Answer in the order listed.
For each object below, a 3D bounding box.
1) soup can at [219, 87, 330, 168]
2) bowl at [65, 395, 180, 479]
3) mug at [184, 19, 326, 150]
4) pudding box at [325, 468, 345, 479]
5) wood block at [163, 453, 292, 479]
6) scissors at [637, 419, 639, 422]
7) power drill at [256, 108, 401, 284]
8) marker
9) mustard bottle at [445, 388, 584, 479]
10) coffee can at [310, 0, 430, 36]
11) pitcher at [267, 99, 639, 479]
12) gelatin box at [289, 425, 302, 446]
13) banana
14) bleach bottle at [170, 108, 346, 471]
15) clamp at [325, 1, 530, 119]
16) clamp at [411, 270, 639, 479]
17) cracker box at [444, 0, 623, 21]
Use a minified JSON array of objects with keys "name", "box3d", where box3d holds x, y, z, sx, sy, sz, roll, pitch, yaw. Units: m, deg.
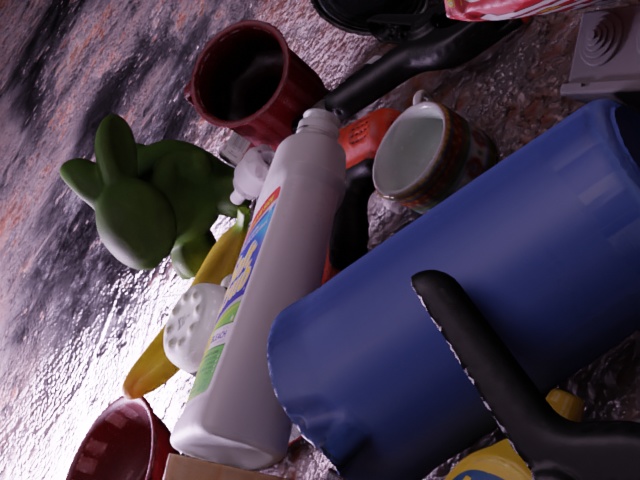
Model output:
[{"name":"soup can","box3d":[-0.039,-0.105,0.966,0.102,0.068,0.069,-59,30,8]},{"name":"bowl","box3d":[-0.165,0.217,0.920,0.162,0.055,0.162,-38,38,37]},{"name":"mug","box3d":[-0.057,-0.121,0.886,0.117,0.081,0.093,-5,72,27]},{"name":"pudding box","box3d":[0.031,0.199,0.645,0.114,0.039,0.090,11,77,60]},{"name":"wood block","box3d":[-0.081,0.258,0.696,0.091,0.090,0.206,112,170,-63]},{"name":"scissors","box3d":[0.209,0.096,0.473,0.202,0.016,0.096,-31,44,43]},{"name":"power drill","box3d":[-0.006,0.001,0.841,0.185,0.057,0.187,-27,46,50]},{"name":"marker","box3d":[0.017,-0.117,0.877,0.020,0.020,0.121,-19,19,51]},{"name":"mustard bottle","box3d":[0.093,0.168,0.553,0.096,0.058,0.191,16,80,52]},{"name":"coffee can","box3d":[0.048,-0.263,0.921,0.103,0.102,0.140,-29,44,45]},{"name":"pitcher","box3d":[0.097,0.029,0.605,0.243,0.144,0.149,-39,50,30]},{"name":"gelatin box","box3d":[-0.047,0.125,0.795,0.089,0.073,0.030,-40,-4,36]},{"name":"banana","box3d":[-0.114,0.061,0.949,0.037,0.069,0.197,22,71,24]},{"name":"bleach bottle","box3d":[-0.031,0.026,0.734,0.103,0.068,0.250,138,150,-63]},{"name":"clamp","box3d":[0.085,-0.161,0.833,0.172,0.039,0.120,-18,41,32]},{"name":"clamp","box3d":[0.108,0.109,0.493,0.210,0.036,0.164,12,95,29]},{"name":"cracker box","box3d":[0.189,-0.160,0.531,0.214,0.163,0.072,1,102,49]}]
